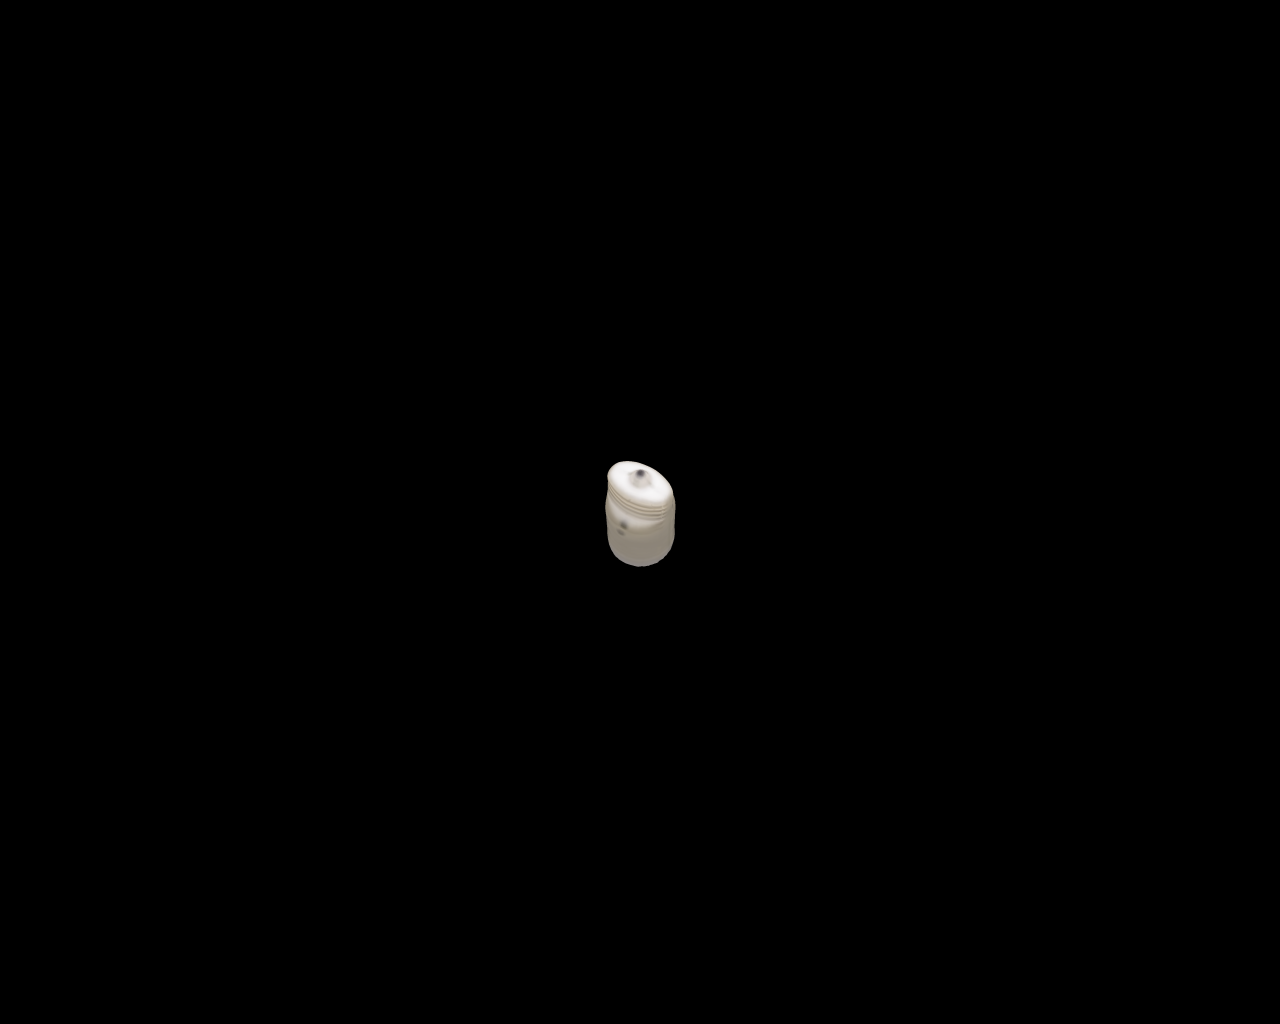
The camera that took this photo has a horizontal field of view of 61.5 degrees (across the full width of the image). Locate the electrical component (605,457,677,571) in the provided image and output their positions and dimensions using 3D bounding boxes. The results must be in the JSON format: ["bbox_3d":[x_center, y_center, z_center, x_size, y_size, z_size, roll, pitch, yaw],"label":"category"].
[{"bbox_3d":[0.001,-0.003,0.650,0.043,0.043,0.080,0,-32,0],"label":"electrical component"}]
